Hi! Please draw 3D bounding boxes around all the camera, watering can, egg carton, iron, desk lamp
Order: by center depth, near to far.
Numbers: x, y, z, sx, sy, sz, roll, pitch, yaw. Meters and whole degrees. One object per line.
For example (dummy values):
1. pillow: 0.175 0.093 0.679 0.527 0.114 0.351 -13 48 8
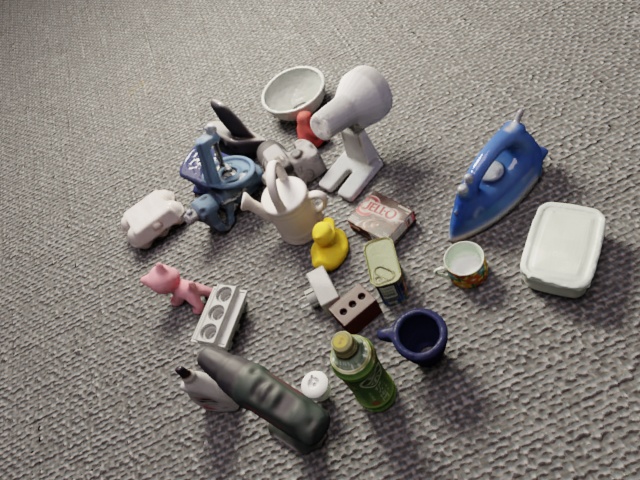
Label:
1. iron: 0.317 -0.123 1.078 0.118 0.142 0.258 32 72 35
2. watering can: -0.076 -0.079 1.166 0.173 0.194 0.100 -25 51 4
3. desk lamp: 0.067 -0.227 1.203 0.117 0.214 0.203 26 69 34
4. camera: -0.082 -0.185 1.304 0.143 0.101 0.136 -34 51 -4
5. egg carton: -0.393 -0.049 1.350 0.150 0.070 0.107 -38 52 -8

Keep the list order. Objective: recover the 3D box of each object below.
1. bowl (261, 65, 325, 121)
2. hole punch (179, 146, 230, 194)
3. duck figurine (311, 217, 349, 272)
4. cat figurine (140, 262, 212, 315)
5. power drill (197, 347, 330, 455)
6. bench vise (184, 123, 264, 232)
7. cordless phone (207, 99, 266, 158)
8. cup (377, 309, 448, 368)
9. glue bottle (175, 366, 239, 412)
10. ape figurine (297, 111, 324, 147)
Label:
1. bowl: -0.057 -0.353 1.429 0.167 0.075 0.167 -10 54 15
2. hole punch: -0.264 -0.169 1.370 0.100 0.091 0.109 11 61 27
3. duck figurine: 0.011 0.004 1.144 0.077 0.086 0.104 6 59 25
4. cat figurine: -0.300 0.091 1.184 0.127 0.118 0.067 10 61 27
5. power drill: -0.074 0.264 0.915 0.228 0.209 0.076 20 66 32
6. bench vise: -0.220 -0.130 1.243 0.121 0.220 0.207 8 60 26
7. cordless phone: -0.223 -0.283 1.374 0.147 0.185 0.094 29 71 34
8. cup: 0.160 0.175 0.960 0.117 0.095 0.091 -3 56 20
9. glue bottle: -0.205 0.255 0.995 0.078 0.173 0.037 -7 54 17
10. ape figurine: -0.025 -0.264 1.343 0.076 0.092 0.077 -39 52 -8
